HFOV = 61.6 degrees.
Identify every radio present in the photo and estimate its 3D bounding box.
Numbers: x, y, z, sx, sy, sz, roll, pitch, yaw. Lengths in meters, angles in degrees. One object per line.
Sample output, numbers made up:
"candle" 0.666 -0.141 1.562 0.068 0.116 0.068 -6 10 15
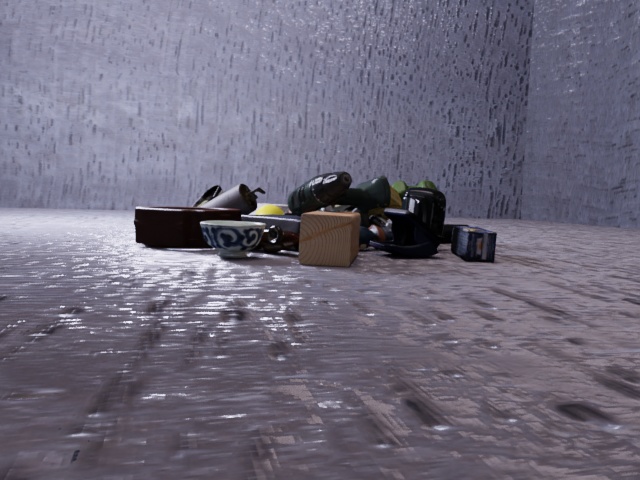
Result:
"radio" -0.080 -0.020 1.243 0.230 0.073 0.131 8 7 41

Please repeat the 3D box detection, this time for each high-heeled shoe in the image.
"high-heeled shoe" -0.341 -0.083 1.450 0.086 0.145 0.248 3 3 28

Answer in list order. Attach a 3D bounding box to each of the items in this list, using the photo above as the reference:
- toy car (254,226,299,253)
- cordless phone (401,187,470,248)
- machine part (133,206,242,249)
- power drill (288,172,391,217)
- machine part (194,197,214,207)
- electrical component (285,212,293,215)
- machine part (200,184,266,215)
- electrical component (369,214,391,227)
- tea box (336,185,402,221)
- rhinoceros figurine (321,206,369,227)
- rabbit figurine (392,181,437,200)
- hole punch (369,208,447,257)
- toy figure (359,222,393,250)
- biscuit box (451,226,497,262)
"toy car" -0.110 -0.001 1.106 0.202 0.053 0.089 5 -10 43
"cordless phone" 0.283 -0.048 1.262 0.184 0.146 0.089 -1 16 -19
"machine part" -0.291 -0.029 1.190 0.202 0.087 0.201 6 6 26
"power drill" 0.053 -0.097 1.143 0.207 0.086 0.232 -10 -4 -38
"machine part" -0.263 -0.089 1.403 0.139 0.039 0.084 -1 21 14
"electrical component" -0.027 -0.039 1.443 0.134 0.058 0.115 1 -6 5
"machine part" -0.244 -0.069 1.327 0.243 0.079 0.079 -26 -5 19
"electrical component" 0.170 -0.012 1.332 0.119 0.047 0.075 42 18 12
"tea box" 0.121 -0.078 1.403 0.170 0.068 0.098 -33 -35 23
"rhinoceros figurine" 0.028 -0.055 1.307 0.191 0.073 0.112 1 25 23
"rabbit figurine" 0.247 -0.056 1.457 0.121 0.170 0.159 3 -37 -8
"hole punch" 0.179 0.001 1.121 0.115 0.092 0.142 33 -11 -22
"toy figure" 0.110 -0.008 1.223 0.154 0.064 0.058 -1 -9 -26
"biscuit box" 0.326 0.005 1.151 0.059 0.062 0.202 3 5 5
